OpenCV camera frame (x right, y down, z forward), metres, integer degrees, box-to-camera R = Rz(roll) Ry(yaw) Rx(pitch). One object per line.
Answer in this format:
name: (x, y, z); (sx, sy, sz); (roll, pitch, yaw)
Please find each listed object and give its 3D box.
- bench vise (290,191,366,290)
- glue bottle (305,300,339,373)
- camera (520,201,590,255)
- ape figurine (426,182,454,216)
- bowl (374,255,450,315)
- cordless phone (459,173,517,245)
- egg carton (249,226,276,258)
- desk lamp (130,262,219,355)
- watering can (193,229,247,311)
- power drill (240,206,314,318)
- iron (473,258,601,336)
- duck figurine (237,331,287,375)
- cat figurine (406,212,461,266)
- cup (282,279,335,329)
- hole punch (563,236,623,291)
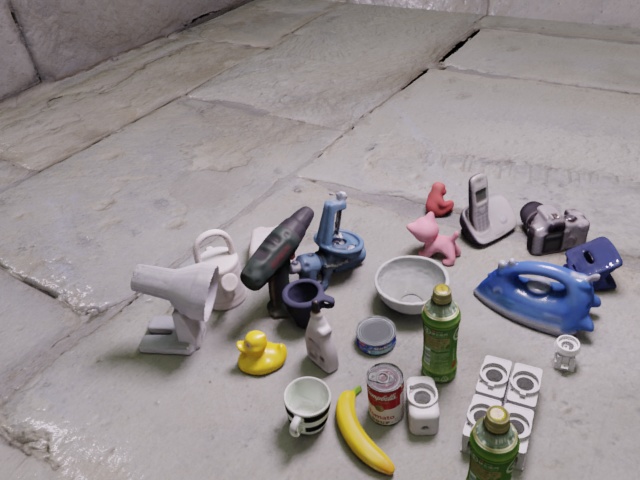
bench vise: (0.022, 0.008, 1.321); (0.121, 0.220, 0.208); (19, 45, 30)
glue bottle: (-0.001, 0.184, 1.134); (0.037, 0.173, 0.077); (-30, 43, -27)
camera: (0.564, -0.048, 1.408); (0.143, 0.101, 0.136); (-11, 37, -5)
ape figurine: (0.319, -0.114, 1.541); (0.076, 0.092, 0.077); (-17, 38, -13)
bowl: (0.204, 0.112, 1.277); (0.167, 0.075, 0.167); (-4, 37, 3)
cordless phone: (0.419, -0.091, 1.418); (0.148, 0.185, 0.093); (-27, 42, -24)
egg carton: (-0.127, 0.022, 1.451); (0.107, 0.069, 0.150); (-6, 37, 1)
desk lamp: (-0.300, 0.139, 1.206); (0.203, 0.214, 0.118); (-1, 38, 8)
watering can: (-0.228, 0.062, 1.311); (0.172, 0.194, 0.101); (25, 47, 35)
power drill: (-0.080, 0.061, 1.278); (0.075, 0.209, 0.230); (19, 44, 30)
iron: (0.452, 0.097, 1.203); (0.257, 0.142, 0.119); (15, 42, 26)
duck figurine: (-0.122, 0.222, 1.175); (0.104, 0.086, 0.077); (-8, 37, -1)
cat figurine: (0.277, -0.011, 1.391); (0.127, 0.118, 0.067); (14, 42, 26)
cup: (-0.020, 0.148, 1.249); (0.117, 0.095, 0.092); (8, 40, 19)
hole punch: (0.605, 0.054, 1.277); (0.101, 0.091, 0.108); (-5, 37, 2)
